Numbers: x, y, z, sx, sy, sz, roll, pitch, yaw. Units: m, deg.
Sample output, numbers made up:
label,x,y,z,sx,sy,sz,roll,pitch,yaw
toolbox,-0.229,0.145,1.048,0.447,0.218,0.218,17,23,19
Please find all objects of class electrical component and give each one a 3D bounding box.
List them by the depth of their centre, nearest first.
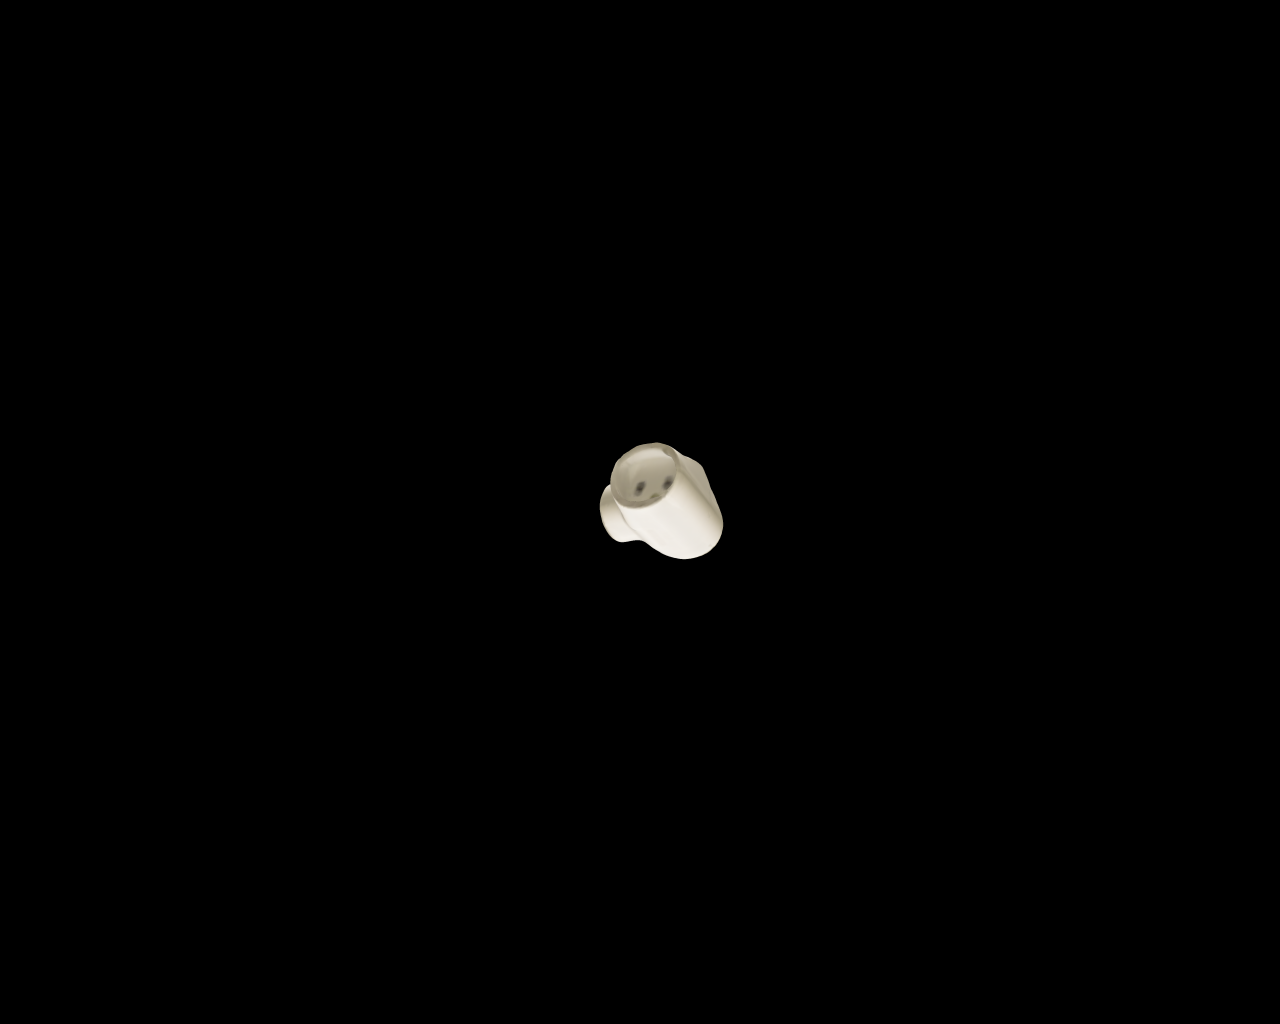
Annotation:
label,x,y,z,sx,sy,sz,roll,pitch,yaw
electrical component,0.001,-0.003,0.650,0.079,0.043,0.077,-11,-29,21
